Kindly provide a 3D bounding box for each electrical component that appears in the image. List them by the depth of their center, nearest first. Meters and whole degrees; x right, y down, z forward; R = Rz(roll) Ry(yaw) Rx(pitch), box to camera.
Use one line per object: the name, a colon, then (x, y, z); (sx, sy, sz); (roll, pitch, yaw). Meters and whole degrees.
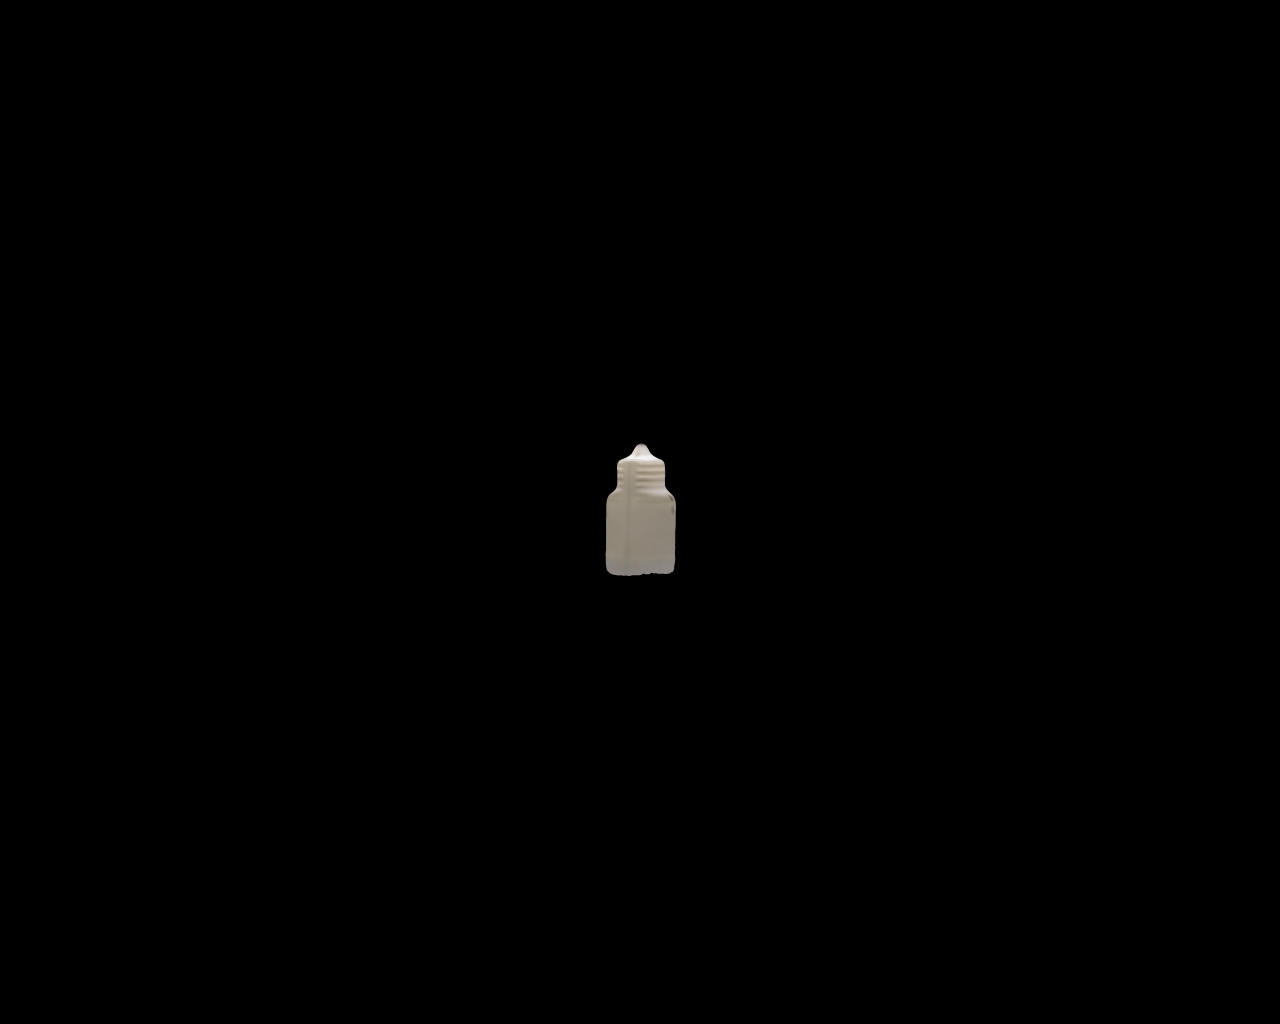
electrical component: (0.001, -0.003, 0.650); (0.043, 0.081, 0.043); (0, 4, 0)
